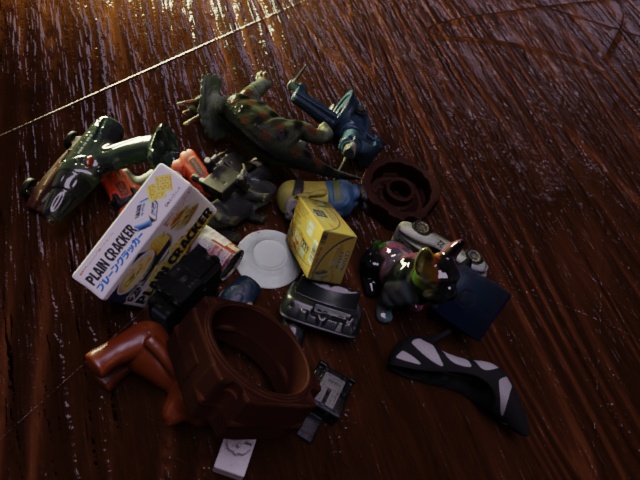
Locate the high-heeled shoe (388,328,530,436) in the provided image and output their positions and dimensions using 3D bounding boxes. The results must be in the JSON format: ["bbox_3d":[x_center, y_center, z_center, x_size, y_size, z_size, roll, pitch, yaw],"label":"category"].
[{"bbox_3d":[0.237,0.259,0.926,0.145,0.086,0.249,-27,63,-25],"label":"high-heeled shoe"}]

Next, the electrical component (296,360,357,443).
[{"bbox_3d":[0.001,0.266,0.877,0.075,0.047,0.119,31,53,7],"label":"electrical component"}]

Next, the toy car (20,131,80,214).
[{"bbox_3d":[-0.475,-0.132,1.012,0.089,0.053,0.202,26,53,-2],"label":"toy car"}]

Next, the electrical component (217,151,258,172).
[{"bbox_3d":[-0.175,-0.156,1.123,0.094,0.021,0.063,-36,71,-31],"label":"electrical component"}]

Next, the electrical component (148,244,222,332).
[{"bbox_3d":[-0.225,0.090,0.892,0.058,0.114,0.134,32,55,12],"label":"electrical component"}]

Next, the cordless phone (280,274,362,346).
[{"bbox_3d":[-0.009,0.166,0.934,0.147,0.088,0.184,18,66,-3],"label":"cordless phone"}]

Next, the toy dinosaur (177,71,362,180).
[{"bbox_3d":[-0.113,-0.219,1.086,0.405,0.131,0.192,37,49,19],"label":"toy dinosaur"}]

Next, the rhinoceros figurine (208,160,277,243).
[{"bbox_3d":[-0.152,-0.080,1.054,0.112,0.073,0.190,29,56,20],"label":"rhinoceros figurine"}]

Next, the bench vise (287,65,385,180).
[{"bbox_3d":[0.027,-0.264,1.177,0.240,0.129,0.224,32,45,-14],"label":"bench vise"}]

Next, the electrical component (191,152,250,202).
[{"bbox_3d":[-0.182,-0.119,1.008,0.102,0.045,0.078,34,57,22],"label":"electrical component"}]

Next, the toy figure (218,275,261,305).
[{"bbox_3d":[-0.163,0.127,0.919,0.154,0.064,0.057,-49,117,-29],"label":"toy figure"}]

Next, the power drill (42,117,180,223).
[{"bbox_3d":[-0.360,-0.127,0.946,0.207,0.085,0.232,-8,51,19],"label":"power drill"}]

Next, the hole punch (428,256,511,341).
[{"bbox_3d":[0.278,0.115,0.996,0.116,0.092,0.142,35,94,6],"label":"hole punch"}]

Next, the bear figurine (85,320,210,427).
[{"bbox_3d":[-0.236,0.221,0.805,0.132,0.120,0.196,-36,77,-27],"label":"bear figurine"}]

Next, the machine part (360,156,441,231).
[{"bbox_3d":[0.168,-0.100,1.157,0.179,0.056,0.179,6,56,-9],"label":"machine part"}]

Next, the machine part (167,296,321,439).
[{"bbox_3d":[-0.108,0.183,0.789,0.201,0.087,0.201,23,25,-44],"label":"machine part"}]

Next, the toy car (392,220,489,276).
[{"bbox_3d":[0.240,0.028,1.080,0.202,0.073,0.056,30,52,6],"label":"toy car"}]

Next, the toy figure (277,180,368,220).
[{"bbox_3d":[0.003,-0.082,1.086,0.180,0.082,0.089,-8,33,-11],"label":"toy figure"}]

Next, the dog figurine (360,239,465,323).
[{"bbox_3d":[0.166,0.046,0.962,0.108,0.219,0.191,-8,61,-24],"label":"dog figurine"}]

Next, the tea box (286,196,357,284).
[{"bbox_3d":[-0.002,-0.003,0.972,0.068,0.098,0.170,11,22,-21],"label":"tea box"}]
